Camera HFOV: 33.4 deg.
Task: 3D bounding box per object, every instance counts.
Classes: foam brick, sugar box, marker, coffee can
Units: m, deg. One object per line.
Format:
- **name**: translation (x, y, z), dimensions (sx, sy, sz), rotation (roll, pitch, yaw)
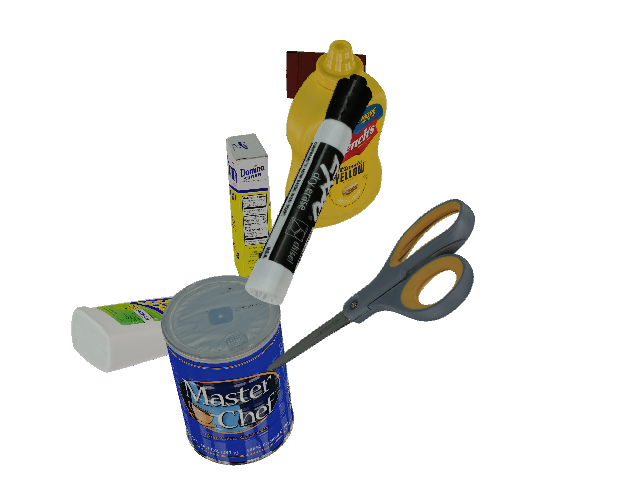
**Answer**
- **foam brick**: translation (0.005, -0.178, 1.156), dimensions (0.078, 0.051, 0.053), rotation (0, 11, -14)
- **sugar box**: translation (-0.088, -0.035, 1.330), dimensions (0.048, 0.176, 0.093), rotation (-9, 24, -10)
- **marker**: translation (-0.004, -0.027, 0.509), dimensions (0.020, 0.121, 0.020), rotation (21, -17, 7)
- **coffee can**: translation (-0.080, 0.116, 0.955), dimensions (0.103, 0.140, 0.103), rotation (-3, 40, 3)

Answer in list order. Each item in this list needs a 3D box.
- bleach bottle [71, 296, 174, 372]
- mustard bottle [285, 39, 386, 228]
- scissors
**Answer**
- **bleach bottle**: translation (-0.196, 0.108, 1.423), dimensions (0.250, 0.068, 0.103), rotation (-12, 26, -39)
- **mustard bottle**: translation (0.015, -0.100, 0.964), dimensions (0.096, 0.192, 0.058), rotation (-24, 53, -22)
- **scissors**: translation (0.036, 0.054, 0.740), dimensions (0.016, 0.202, 0.096), rotation (33, 20, -30)
